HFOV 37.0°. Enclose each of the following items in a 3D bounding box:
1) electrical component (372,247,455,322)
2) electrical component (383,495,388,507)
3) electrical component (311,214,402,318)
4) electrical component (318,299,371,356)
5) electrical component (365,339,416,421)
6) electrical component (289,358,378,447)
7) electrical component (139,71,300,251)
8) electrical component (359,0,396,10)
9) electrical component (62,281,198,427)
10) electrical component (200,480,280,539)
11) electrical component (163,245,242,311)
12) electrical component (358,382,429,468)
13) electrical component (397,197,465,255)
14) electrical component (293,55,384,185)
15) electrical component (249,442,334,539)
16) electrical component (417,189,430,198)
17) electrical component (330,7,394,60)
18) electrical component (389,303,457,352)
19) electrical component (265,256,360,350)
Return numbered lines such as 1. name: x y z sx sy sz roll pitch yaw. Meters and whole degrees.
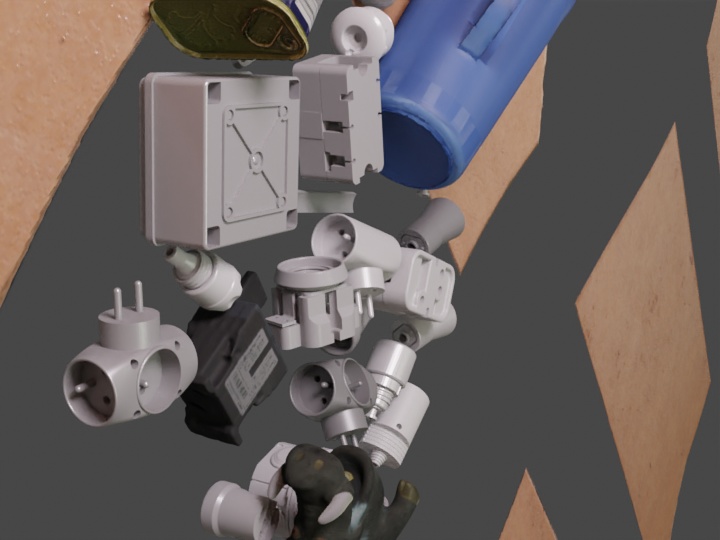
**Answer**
1. electrical component: 0.038 0.012 0.962 0.095 0.059 0.053 23 77 -61
2. electrical component: -0.022 0.222 0.919 0.138 0.052 0.073 -31 124 -55
3. electrical component: 0.000 0.000 0.882 0.077 0.043 0.079 20 59 -58
4. electrical component: -0.014 0.043 0.899 0.046 0.040 0.040 -51 140 -52
5. electrical component: 0.023 0.099 0.978 0.040 0.040 0.078 53 52 -53
6. electrical component: -0.016 0.117 0.890 0.077 0.044 0.079 16 53 -62
7. electrical component: -0.090 -0.074 0.707 0.109 0.056 0.108 -19 114 -59
8. electrical component: 0.025 -0.246 0.885 0.078 0.040 0.040 -54 142 -41
9. electrical component: -0.141 0.047 0.661 0.077 0.044 0.079 -24 118 -57
10. electrical component: -0.088 0.180 0.793 0.040 0.046 0.040 -25 119 -57
11. electrical component: -0.108 0.002 0.720 0.061 0.035 0.035 42 61 -47
12. electrical component: 0.030 0.148 1.001 0.081 0.043 0.043 -61 145 -34
13. electrical component: 0.065 -0.036 1.019 0.065 0.044 0.044 -40 132 -44
14. electrical component: -0.020 -0.116 0.824 0.050 0.056 0.089 -35 127 -53
15. electrical component: -0.048 0.179 0.860 0.080 0.051 0.080 -25 119 -57
16. electrical component: 0.067 -0.106 1.003 0.040 0.040 0.078 29 72 -60
17. electrical component: 0.008 -0.191 0.867 0.062 0.048 0.048 -41 133 -59
18. electrical component: 0.058 0.054 1.032 0.065 0.044 0.044 -29 122 -50
19. electrical component: -0.037 0.023 0.828 0.078 0.058 0.057 -16 109 -40
